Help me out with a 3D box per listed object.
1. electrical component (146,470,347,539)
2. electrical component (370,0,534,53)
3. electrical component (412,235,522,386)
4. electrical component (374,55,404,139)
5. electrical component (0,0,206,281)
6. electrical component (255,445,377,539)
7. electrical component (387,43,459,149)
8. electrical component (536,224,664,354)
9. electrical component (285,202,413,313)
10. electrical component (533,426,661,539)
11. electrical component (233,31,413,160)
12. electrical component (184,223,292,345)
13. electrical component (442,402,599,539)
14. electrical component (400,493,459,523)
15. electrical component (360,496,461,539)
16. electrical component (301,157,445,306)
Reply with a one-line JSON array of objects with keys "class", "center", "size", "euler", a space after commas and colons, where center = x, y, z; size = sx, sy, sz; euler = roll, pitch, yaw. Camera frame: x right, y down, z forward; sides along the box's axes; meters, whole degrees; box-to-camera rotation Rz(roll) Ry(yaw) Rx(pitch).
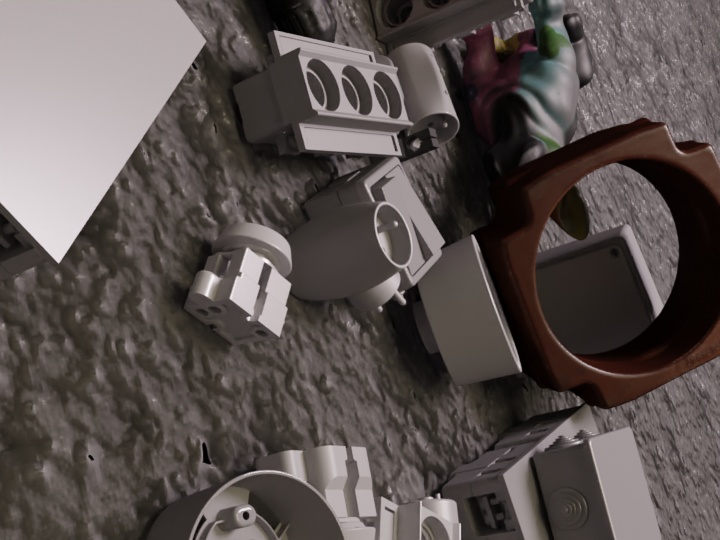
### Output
[{"class": "electrical component", "center": [-0.058, 0.153, 0.538], "size": [0.099, 0.064, 0.099], "euler": [33, 48, -46]}, {"class": "electrical component", "center": [0.077, -0.226, 0.893], "size": [0.063, 0.121, 0.078], "euler": [8, 67, -59]}, {"class": "electrical component", "center": [0.074, 0.034, 0.800], "size": [0.108, 0.060, 0.108], "euler": [-20, 90, -81]}, {"class": "electrical component", "center": [0.014, -0.127, 0.823], "size": [0.078, 0.040, 0.040], "euler": [67, 27, -43]}, {"class": "electrical component", "center": [-0.159, -0.093, 0.514], "size": [0.105, 0.060, 0.186], "euler": [52, 36, -28]}, {"class": "electrical component", "center": [-0.023, 0.134, 0.610], "size": [0.078, 0.058, 0.057], "euler": [16, 58, -54]}, {"class": "electrical component", "center": [0.053, -0.131, 0.876], "size": [0.079, 0.043, 0.077], "euler": [60, 12, -57]}, {"class": "electrical component", "center": [0.212, 0.028, 0.982], "size": [0.108, 0.109, 0.056], "euler": [65, 29, -11]}, {"class": "electrical component", "center": [0.000, 0.000, 0.697], "size": [0.079, 0.077, 0.043], "euler": [49, 37, -32]}, {"class": "electrical component", "center": [0.173, 0.166, 0.787], "size": [0.100, 0.048, 0.099], "euler": [2, 72, -57]}, {"class": "electrical component", "center": [-0.025, -0.112, 0.730], "size": [0.121, 0.063, 0.078], "euler": [-6, 80, -58]}, {"class": "electrical component", "center": [-0.067, 0.007, 0.621], "size": [0.066, 0.048, 0.055], "euler": [42, 49, -39]}, {"class": "electrical component", "center": [0.136, 0.182, 0.828], "size": [0.186, 0.060, 0.105], "euler": [-18, 90, -59]}, {"class": "electrical component", "center": [0.047, 0.185, 0.707], "size": [0.040, 0.040, 0.078], "euler": [24, 55, -51]}, {"class": "electrical component", "center": [0.023, 0.172, 0.655], "size": [0.081, 0.064, 0.042], "euler": [38, 45, -41]}, {"class": "electrical component", "center": [0.016, -0.022, 0.748], "size": [0.096, 0.061, 0.062], "euler": [64, 32, -12]}]
